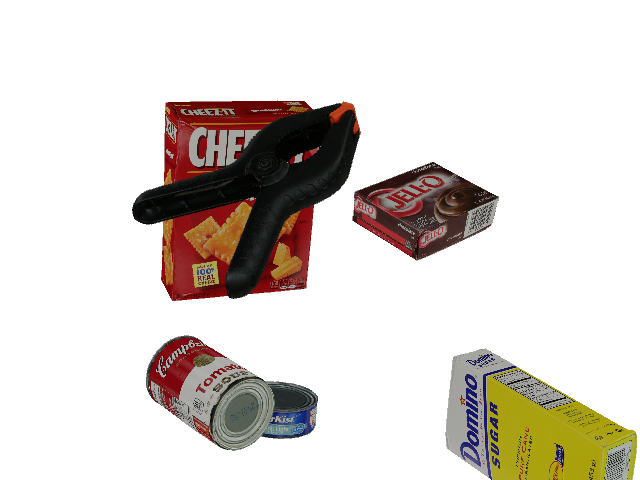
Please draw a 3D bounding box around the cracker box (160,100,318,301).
[{"bbox_3d":[-0.091,-0.045,1.197,0.164,0.214,0.072,-3,24,-20],"label":"cracker box"}]

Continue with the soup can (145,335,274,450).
[{"bbox_3d":[-0.096,0.132,0.925,0.068,0.068,0.102,0,16,-42],"label":"soup can"}]

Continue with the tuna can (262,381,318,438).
[{"bbox_3d":[-0.046,0.180,1.138,0.086,0.034,0.086,5,12,-1],"label":"tuna can"}]

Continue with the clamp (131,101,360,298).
[{"bbox_3d":[-0.046,-0.042,0.746,0.120,0.171,0.039,30,-30,26],"label":"clamp"}]

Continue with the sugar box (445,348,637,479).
[{"bbox_3d":[0.175,0.165,0.877,0.048,0.093,0.176,-11,22,-34],"label":"sugar box"}]

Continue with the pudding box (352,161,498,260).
[{"bbox_3d":[0.101,-0.030,1.028,0.113,0.039,0.090,-20,40,-37],"label":"pudding box"}]
